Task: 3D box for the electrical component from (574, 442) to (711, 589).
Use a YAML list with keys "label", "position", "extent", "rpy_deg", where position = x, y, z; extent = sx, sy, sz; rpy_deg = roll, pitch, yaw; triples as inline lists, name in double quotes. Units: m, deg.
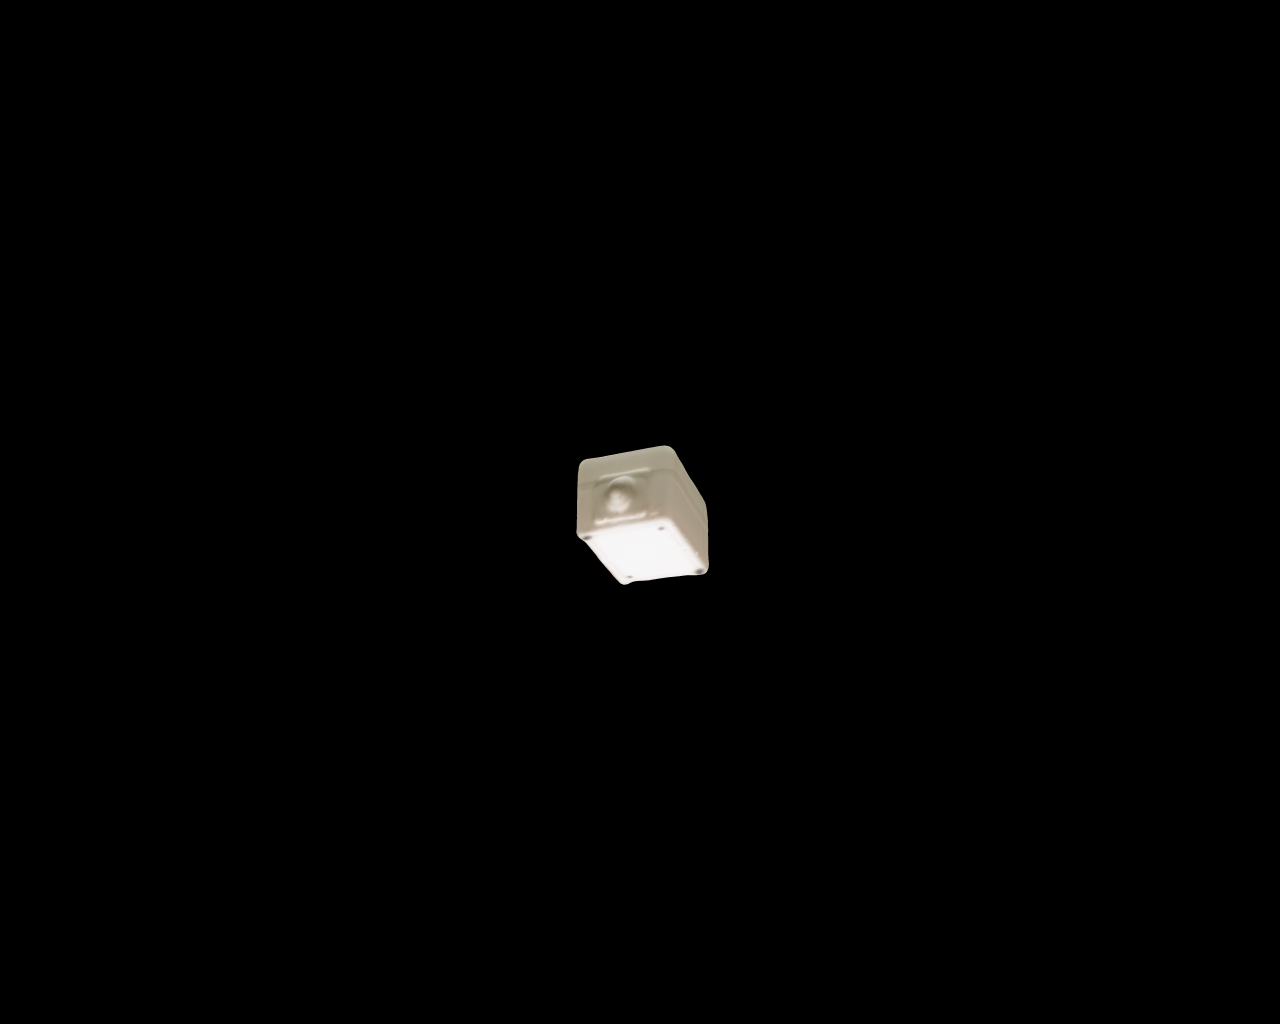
- label: "electrical component"
  position: [0.001, -0.003, 0.650]
  extent: [0.062, 0.061, 0.096]
  rpy_deg: [-9, -30, 17]
